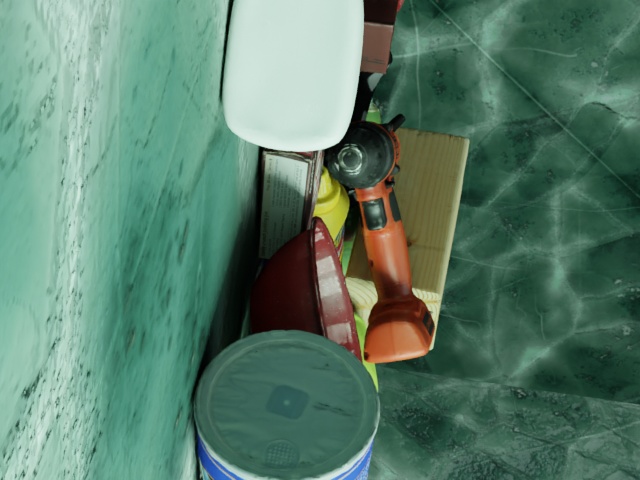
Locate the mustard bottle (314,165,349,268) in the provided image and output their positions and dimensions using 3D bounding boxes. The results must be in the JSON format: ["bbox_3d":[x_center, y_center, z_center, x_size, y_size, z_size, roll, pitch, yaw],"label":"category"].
[{"bbox_3d":[-0.006,0.001,0.944,0.192,0.058,0.096,92,14,-52],"label":"mustard bottle"}]

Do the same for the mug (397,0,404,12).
[{"bbox_3d":[0.043,-0.244,0.910,0.081,0.093,0.117,-65,-166,-1],"label":"mug"}]

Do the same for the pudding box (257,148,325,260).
[{"bbox_3d":[-0.019,-0.051,0.777,0.113,0.039,0.090,94,6,-48],"label":"pudding box"}]

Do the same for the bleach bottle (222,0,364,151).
[{"bbox_3d":[-0.006,-0.124,0.646,0.250,0.068,0.102,-77,174,-76],"label":"bleach bottle"}]

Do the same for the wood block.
[{"bbox_3d":[0.085,-0.007,1.048,0.090,0.091,0.206,91,12,-49],"label":"wood block"}]

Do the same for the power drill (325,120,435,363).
[{"bbox_3d":[0.048,-0.002,0.845,0.184,0.057,0.187,-37,118,-77],"label":"power drill"}]

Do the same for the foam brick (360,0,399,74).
[{"bbox_3d":[0.019,-0.168,0.825,0.053,0.078,0.051,96,3,-53],"label":"foam brick"}]

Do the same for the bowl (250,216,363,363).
[{"bbox_3d":[-0.010,0.068,0.734,0.162,0.055,0.162,-12,90,-82],"label":"bowl"}]

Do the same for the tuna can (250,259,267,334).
[{"bbox_3d":[-0.031,0.042,0.835,0.086,0.034,0.086,9,89,-86],"label":"tuna can"}]

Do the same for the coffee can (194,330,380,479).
[{"bbox_3d":[-0.022,0.137,0.635,0.140,0.103,0.102,94,5,-46],"label":"coffee can"}]
